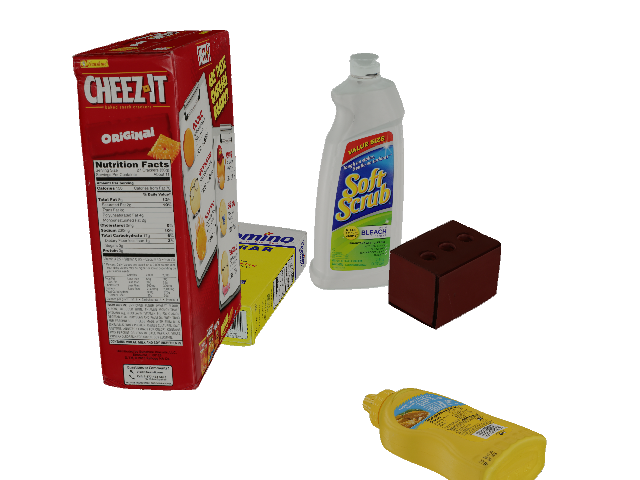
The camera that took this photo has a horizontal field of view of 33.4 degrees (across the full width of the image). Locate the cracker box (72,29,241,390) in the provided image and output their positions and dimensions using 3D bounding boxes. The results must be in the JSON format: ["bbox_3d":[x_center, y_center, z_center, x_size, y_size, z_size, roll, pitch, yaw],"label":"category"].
[{"bbox_3d":[-0.104,-0.028,0.721,0.072,0.214,0.164,0,15,7],"label":"cracker box"}]

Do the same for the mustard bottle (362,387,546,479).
[{"bbox_3d":[0.115,0.187,1.035,0.096,0.058,0.192,-17,25,-41],"label":"mustard bottle"}]

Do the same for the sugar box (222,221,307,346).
[{"bbox_3d":[-0.079,0.035,0.986,0.093,0.048,0.176,7,26,12],"label":"sugar box"}]

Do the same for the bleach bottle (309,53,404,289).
[{"bbox_3d":[0.038,-0.073,1.138,0.102,0.251,0.068,-3,24,-5],"label":"bleach bottle"}]

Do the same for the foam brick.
[{"bbox_3d":[0.099,0.026,0.849,0.078,0.051,0.053,-25,38,-37],"label":"foam brick"}]
